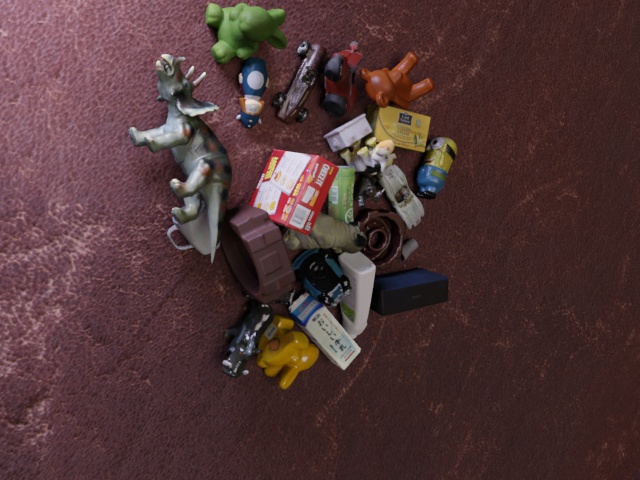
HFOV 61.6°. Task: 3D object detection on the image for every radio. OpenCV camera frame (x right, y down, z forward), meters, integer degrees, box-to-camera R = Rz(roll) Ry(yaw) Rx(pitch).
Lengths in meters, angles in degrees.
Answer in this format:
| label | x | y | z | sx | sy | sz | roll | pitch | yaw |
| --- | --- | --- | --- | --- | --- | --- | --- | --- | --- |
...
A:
| label | x | y | z | sx | sy | sz | roll | pitch | yaw |
| --- | --- | --- | --- | --- | --- | --- | --- | --- | --- |
| radio | 0.228 | 0.137 | 1.477 | 0.229 | 0.131 | 0.073 | -7 | 104 | -28 |

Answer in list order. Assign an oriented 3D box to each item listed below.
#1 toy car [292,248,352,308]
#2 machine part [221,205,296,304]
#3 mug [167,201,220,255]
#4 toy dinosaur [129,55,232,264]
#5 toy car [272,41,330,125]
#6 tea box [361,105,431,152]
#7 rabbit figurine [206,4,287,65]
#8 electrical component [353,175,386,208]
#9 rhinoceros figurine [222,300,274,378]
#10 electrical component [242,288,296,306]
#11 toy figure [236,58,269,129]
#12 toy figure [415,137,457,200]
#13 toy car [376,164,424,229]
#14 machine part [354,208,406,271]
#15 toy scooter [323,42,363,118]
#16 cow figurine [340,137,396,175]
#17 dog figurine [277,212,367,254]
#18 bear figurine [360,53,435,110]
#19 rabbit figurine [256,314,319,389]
| label | x | y | z | sx | sy | sz | roll | pitch | yaw |
| --- | --- | --- | --- | --- | --- | --- | --- | --- | --- |
| toy car | 0.011 | 0.100 | 1.359 | 0.109 | 0.162 | 0.102 | -43 | 160 | -7 |
| machine part | -0.145 | 0.028 | 1.204 | 0.087 | 0.202 | 0.200 | -28 | 112 | -26 |
| mug | -0.276 | -0.015 | 1.194 | 0.109 | 0.081 | 0.107 | -38 | 123 | -19 |
| toy dinosaur | -0.252 | -0.168 | 1.114 | 0.192 | 0.131 | 0.404 | -32 | 105 | -27 |
| toy car | -0.039 | -0.370 | 1.270 | 0.089 | 0.053 | 0.202 | 29 | 84 | -34 |
| tea box | 0.200 | -0.291 | 1.410 | 0.169 | 0.068 | 0.098 | 4 | 99 | -29 |
| rabbit figurine | -0.144 | -0.435 | 1.127 | 0.159 | 0.170 | 0.121 | -8 | 105 | -27 |
| electrical component | 0.124 | -0.129 | 1.389 | 0.045 | 0.102 | 0.078 | 30 | 111 | -28 |
| rhinoceros figurine | -0.171 | 0.238 | 1.287 | 0.073 | 0.112 | 0.190 | 39 | 73 | -32 |
| electrical component | -0.128 | 0.124 | 1.309 | 0.119 | 0.075 | 0.047 | 15 | 93 | -28 |
| toy figure | -0.154 | -0.329 | 1.212 | 0.064 | 0.058 | 0.154 | 8 | 100 | 9 |
| toy figure | 0.321 | -0.199 | 1.491 | 0.089 | 0.082 | 0.180 | 22 | 81 | -50 |
| toy car | 0.221 | -0.116 | 1.464 | 0.073 | 0.056 | 0.201 | -44 | 117 | -15 |
| machine part | 0.148 | -0.002 | 1.448 | 0.179 | 0.056 | 0.179 | -6 | 104 | -27 |
| toy scooter | 0.058 | -0.389 | 1.279 | 0.183 | 0.075 | 0.135 | 83 | 30 | -61 |
| cow figurine | 0.132 | -0.199 | 1.333 | 0.068 | 0.167 | 0.098 | -45 | 117 | -20 |
| dog figurine | -0.002 | -0.002 | 1.308 | 0.190 | 0.172 | 0.121 | 36 | 44 | -21 |
| bear figurine | 0.186 | -0.388 | 1.314 | 0.120 | 0.132 | 0.196 | 59 | 24 | 6 |
| rabbit figurine | -0.070 | 0.292 | 1.357 | 0.173 | 0.122 | 0.162 | 30 | 88 | -49 |
